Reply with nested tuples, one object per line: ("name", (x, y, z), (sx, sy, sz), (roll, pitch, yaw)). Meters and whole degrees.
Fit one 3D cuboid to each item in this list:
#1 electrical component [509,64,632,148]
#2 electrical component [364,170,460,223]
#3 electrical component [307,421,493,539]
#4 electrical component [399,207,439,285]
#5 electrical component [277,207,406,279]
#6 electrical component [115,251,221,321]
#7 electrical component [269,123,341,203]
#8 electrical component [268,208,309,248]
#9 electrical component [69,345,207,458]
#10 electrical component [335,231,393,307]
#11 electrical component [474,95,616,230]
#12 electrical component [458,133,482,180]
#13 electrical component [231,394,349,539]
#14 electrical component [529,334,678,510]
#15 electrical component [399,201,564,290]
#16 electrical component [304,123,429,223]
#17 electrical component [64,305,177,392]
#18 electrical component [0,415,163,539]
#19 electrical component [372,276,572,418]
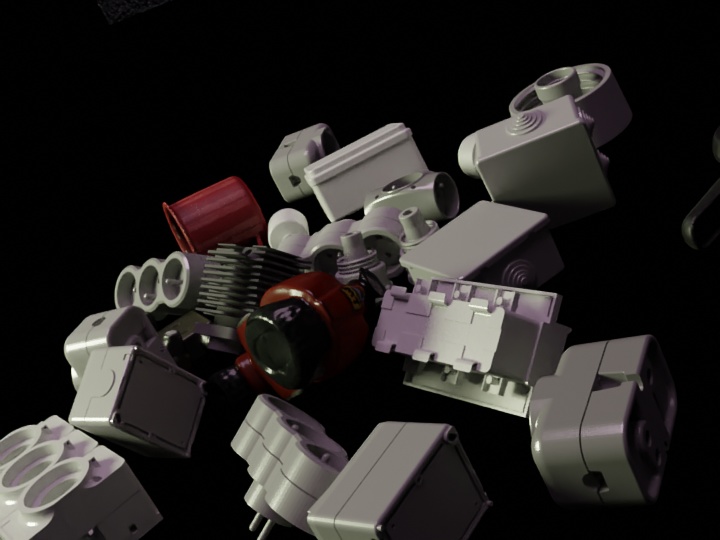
("electrical component", (0.191, -0.153, 1.000), (0.108, 0.060, 0.108), (-22, 24, 10))
("electrical component", (0.055, -0.068, 0.990), (0.077, 0.044, 0.079), (-12, 19, 36))
("electrical component", (0.024, 0.128, 0.593), (0.061, 0.061, 0.096), (-5, 32, 42))
("electrical component", (0.052, -0.021, 0.873), (0.048, 0.062, 0.048), (-22, 24, 10))
("electrical component", (-0.013, -0.020, 0.952), (0.138, 0.052, 0.073), (-17, 25, 24))
("electrical component", (-0.172, 0.018, 1.041), (0.074, 0.052, 0.138), (8, -14, -40))
("electrical component", (-0.056, -0.123, 1.210), (0.059, 0.053, 0.095), (-18, 25, 21))
("electrical component", (-0.072, -0.042, 1.077), (0.040, 0.040, 0.078), (-25, 23, 5))
("electrical component", (-0.163, 0.103, 0.814), (0.061, 0.096, 0.061), (-6, 60, 40))
("electrical component", (0.000, 0.000, 0.878), (0.048, 0.062, 0.048), (-14, 11, 3))
("electrical component", (0.146, -0.081, 0.856), (0.100, 0.099, 0.048), (-21, 37, 15))
("electrical component", (0.124, -0.105, 0.994), (0.045, 0.045, 0.055), (-39, 25, -25))
("electrical component", (-0.047, 0.135, 0.670), (0.073, 0.052, 0.138), (-60, 23, 1))
("electrical component", (0.131, 0.082, 0.584), (0.059, 0.053, 0.095), (-12, 27, 32))
("electrical component", (0.093, -0.005, 0.812), (0.100, 0.048, 0.100), (-35, 24, -18))
("electrical component", (0.004, -0.097, 1.065), (0.109, 0.056, 0.108), (-27, 9, -1))
("electrical component", (-0.194, 0.081, 0.879), (0.059, 0.095, 0.053), (-13, 27, 30))
("electrical component", (-0.223, 0.165, 0.779), (0.089, 0.061, 0.150), (-39, 26, -25))
("electrical component", (0.068, 0.044, 0.703), (0.121, 0.063, 0.078), (8, 81, 54))
